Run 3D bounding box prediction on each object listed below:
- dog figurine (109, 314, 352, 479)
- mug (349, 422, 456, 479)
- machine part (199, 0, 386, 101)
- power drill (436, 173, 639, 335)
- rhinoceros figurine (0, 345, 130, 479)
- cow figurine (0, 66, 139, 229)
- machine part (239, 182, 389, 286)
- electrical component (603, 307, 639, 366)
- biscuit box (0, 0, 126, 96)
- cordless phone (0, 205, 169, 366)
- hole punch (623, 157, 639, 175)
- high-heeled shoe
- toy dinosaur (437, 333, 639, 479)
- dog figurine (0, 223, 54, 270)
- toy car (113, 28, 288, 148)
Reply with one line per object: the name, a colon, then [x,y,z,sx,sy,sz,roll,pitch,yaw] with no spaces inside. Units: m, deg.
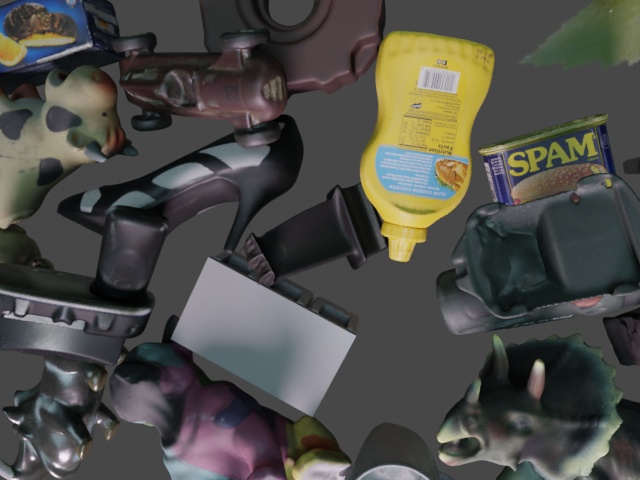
dog figurine: [-0.096,0.172,0.519,0.219,0.191,0.108,43,107,36]
mug: [0.079,0.214,0.489,0.110,0.107,0.080,11,100,3]
machine part: [-0.026,-0.211,0.473,0.179,0.056,0.179,1,99,8]
power drill: [0.192,0.017,0.400,0.232,0.207,0.086,-15,78,21]
rhinoceros figurine: [-0.271,0.176,0.556,0.112,0.073,0.190,24,100,4]
cow figurine: [-0.266,-0.088,0.512,0.195,0.085,0.127,-42,92,16]
machine part: [-0.001,-0.001,0.481,0.139,0.039,0.084,-20,101,-24]
electrical component: [0.311,0.067,0.446,0.119,0.075,0.047,-19,82,0]
biscuit box: [-0.297,-0.181,0.516,0.203,0.063,0.059,-13,95,10]
cordless phone: [-0.210,0.027,0.463,0.146,0.089,0.184,14,139,-20]
hole punch: [0.302,-0.093,0.404,0.116,0.142,0.092,4,95,20]
high-heeled shoe: [-0.139,-0.064,0.513,0.249,0.086,0.145,10,70,22]
toy dinosaur: [0.278,0.207,0.458,0.405,0.131,0.192,20,101,-1]
dog figurine: [-0.373,0.037,0.494,0.172,0.190,0.121,-12,96,9]
toy car: [-0.114,-0.132,0.462,0.202,0.053,0.089,13,123,32]
